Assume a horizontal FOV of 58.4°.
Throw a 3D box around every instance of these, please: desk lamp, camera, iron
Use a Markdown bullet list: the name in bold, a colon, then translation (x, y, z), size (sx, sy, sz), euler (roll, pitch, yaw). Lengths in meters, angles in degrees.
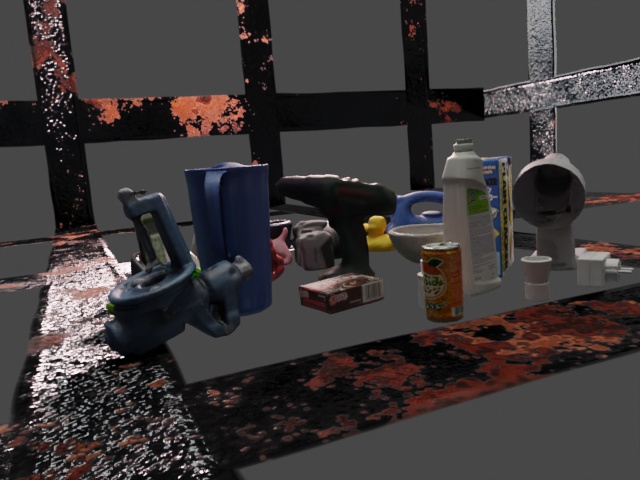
- **desk lamp**: translation (0.429, -0.051, 1.056), size (0.117, 0.213, 0.204), euler (0, 9, 27)
- **camera**: translation (0.012, 0.005, 1.292), size (0.137, 0.101, 0.143), euler (-6, 8, -11)
- **iron**: translation (0.297, -0.065, 1.484), size (0.258, 0.141, 0.118), euler (-4, 8, 4)

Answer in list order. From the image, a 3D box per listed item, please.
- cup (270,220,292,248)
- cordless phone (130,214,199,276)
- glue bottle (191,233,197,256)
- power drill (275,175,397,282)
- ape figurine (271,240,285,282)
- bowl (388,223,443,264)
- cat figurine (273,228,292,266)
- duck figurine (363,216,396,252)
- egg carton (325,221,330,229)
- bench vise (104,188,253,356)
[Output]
- **cup**: translation (-0.104, 0.001, 1.403), size (0.091, 0.095, 0.118), euler (1, 10, 33)
- **cordless phone**: translation (-0.306, 0.009, 1.133), size (0.094, 0.185, 0.148), euler (0, 9, 26)
- **glue bottle**: translation (-0.252, -0.009, 1.272), size (0.078, 0.173, 0.037), euler (-5, 8, -6)
- **power drill**: translation (0.036, -0.025, 1.107), size (0.229, 0.208, 0.075), euler (-5, 8, -2)
- **ape figurine**: translation (-0.111, 0.038, 1.155), size (0.078, 0.092, 0.076), euler (-7, 9, -14)
- **bowl**: translation (0.231, 0.010, 1.226), size (0.167, 0.075, 0.167), euler (-4, 8, 1)
- **cat figurine**: translation (-0.132, 0.002, 1.325), size (0.128, 0.118, 0.067), euler (-6, 8, -13)
- **duck figurine**: translation (0.148, -0.017, 1.423), size (0.104, 0.086, 0.078), euler (2, 11, 39)
- **egg carton**: translation (0.009, -0.012, 1.519), size (0.107, 0.069, 0.149), euler (-12, 11, -42)
- **bench vise**: translation (-0.202, 0.033, 0.790), size (0.121, 0.220, 0.208), euler (2, 10, 38)
